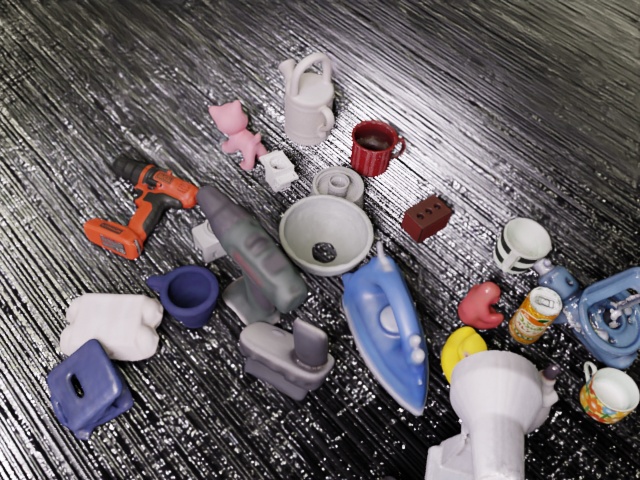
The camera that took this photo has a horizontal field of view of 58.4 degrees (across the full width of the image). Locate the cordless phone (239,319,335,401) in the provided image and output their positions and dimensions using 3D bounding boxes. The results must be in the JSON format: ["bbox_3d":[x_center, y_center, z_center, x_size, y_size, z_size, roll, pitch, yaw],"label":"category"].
[{"bbox_3d":[-0.048,0.148,0.848,0.147,0.185,0.094,22,56,11],"label":"cordless phone"}]

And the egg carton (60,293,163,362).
[{"bbox_3d":[-0.326,0.139,0.901,0.150,0.069,0.107,1,54,-4],"label":"egg carton"}]

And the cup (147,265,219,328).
[{"bbox_3d":[-0.219,0.098,0.924,0.117,0.095,0.092,14,54,5],"label":"cup"}]

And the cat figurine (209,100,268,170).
[{"bbox_3d":[-0.161,-0.221,1.144,0.127,0.118,0.067,40,61,22],"label":"cat figurine"}]

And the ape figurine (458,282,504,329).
[{"bbox_3d":[0.276,0.104,0.966,0.076,0.092,0.077,-1,54,-6],"label":"ape figurine"}]

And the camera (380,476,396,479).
[{"bbox_3d":[0.068,0.383,0.741,0.137,0.101,0.143,-29,62,-23],"label":"camera"}]

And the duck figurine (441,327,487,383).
[{"bbox_3d":[0.239,0.179,0.912,0.077,0.086,0.104,9,54,2],"label":"duck figurine"}]

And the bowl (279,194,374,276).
[{"bbox_3d":[0.009,0.004,1.025,0.167,0.075,0.167,3,54,-3],"label":"bowl"}]

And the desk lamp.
[{"bbox_3d":[0.217,0.278,0.760,0.118,0.213,0.203,13,54,5],"label":"desk lamp"}]

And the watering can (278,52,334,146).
[{"bbox_3d":[-0.027,-0.298,1.165,0.172,0.194,0.101,31,58,16],"label":"watering can"}]

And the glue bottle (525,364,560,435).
[{"bbox_3d":[0.311,0.222,0.834,0.037,0.173,0.078,-27,61,-22],"label":"glue bottle"}]

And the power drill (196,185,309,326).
[{"bbox_3d":[-0.112,0.044,0.902,0.076,0.208,0.229,-37,65,-26],"label":"power drill"}]

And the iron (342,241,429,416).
[{"bbox_3d":[0.122,0.132,0.901,0.119,0.141,0.258,-13,56,-13],"label":"iron"}]

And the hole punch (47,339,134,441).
[{"bbox_3d":[-0.338,0.216,0.831,0.101,0.091,0.108,-29,61,-23],"label":"hole punch"}]

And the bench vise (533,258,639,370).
[{"bbox_3d":[0.434,0.097,0.906,0.207,0.220,0.122,27,57,14],"label":"bench vise"}]
